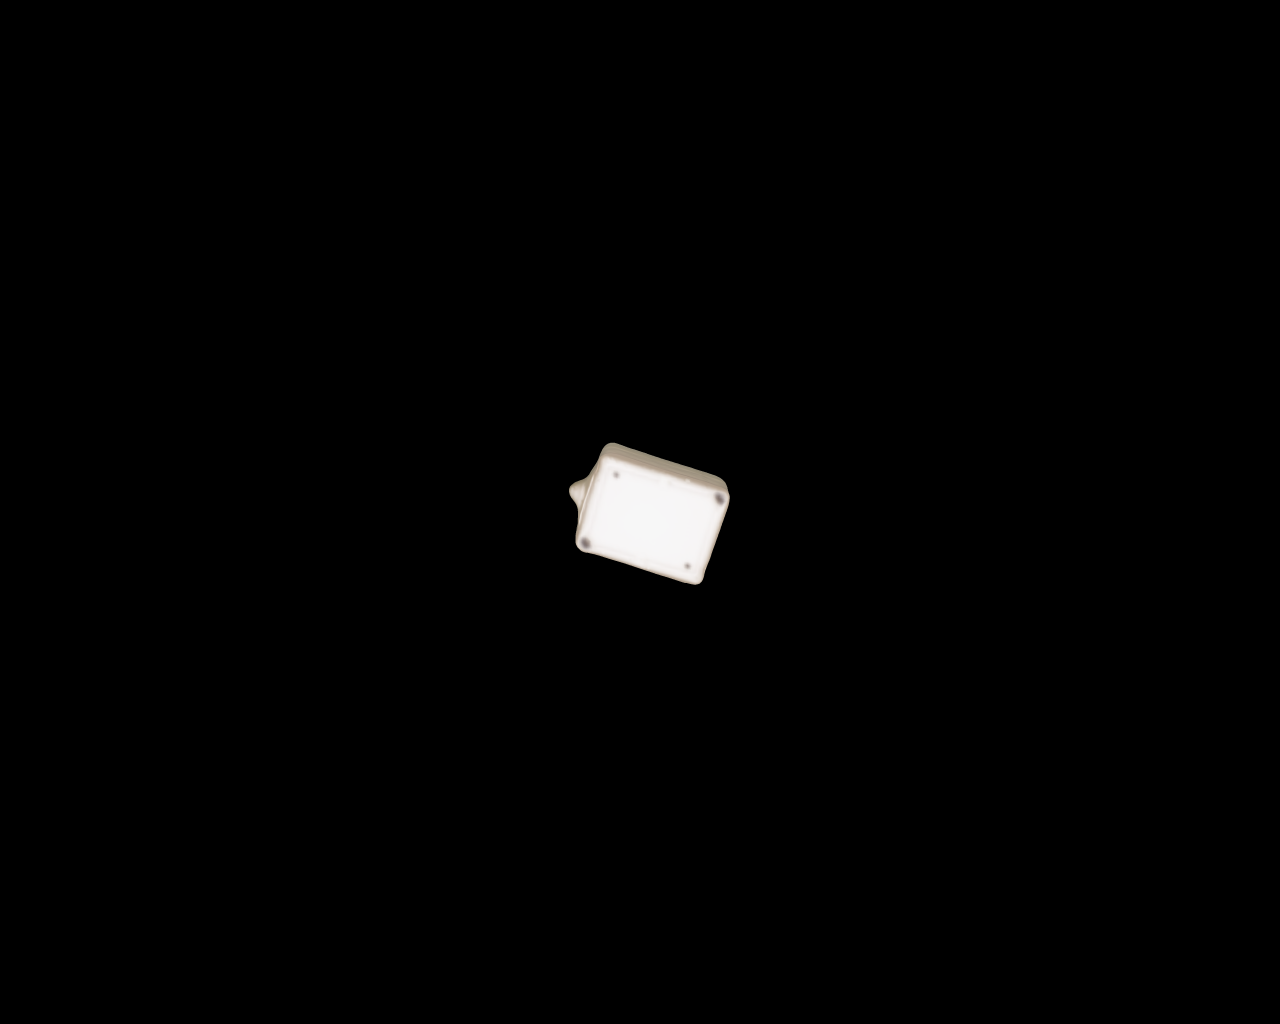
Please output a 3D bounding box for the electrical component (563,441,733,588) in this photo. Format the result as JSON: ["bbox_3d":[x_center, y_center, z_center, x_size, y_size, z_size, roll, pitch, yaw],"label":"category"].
[{"bbox_3d":[0.001,-0.003,0.650,0.096,0.061,0.061,18,11,-4],"label":"electrical component"}]
